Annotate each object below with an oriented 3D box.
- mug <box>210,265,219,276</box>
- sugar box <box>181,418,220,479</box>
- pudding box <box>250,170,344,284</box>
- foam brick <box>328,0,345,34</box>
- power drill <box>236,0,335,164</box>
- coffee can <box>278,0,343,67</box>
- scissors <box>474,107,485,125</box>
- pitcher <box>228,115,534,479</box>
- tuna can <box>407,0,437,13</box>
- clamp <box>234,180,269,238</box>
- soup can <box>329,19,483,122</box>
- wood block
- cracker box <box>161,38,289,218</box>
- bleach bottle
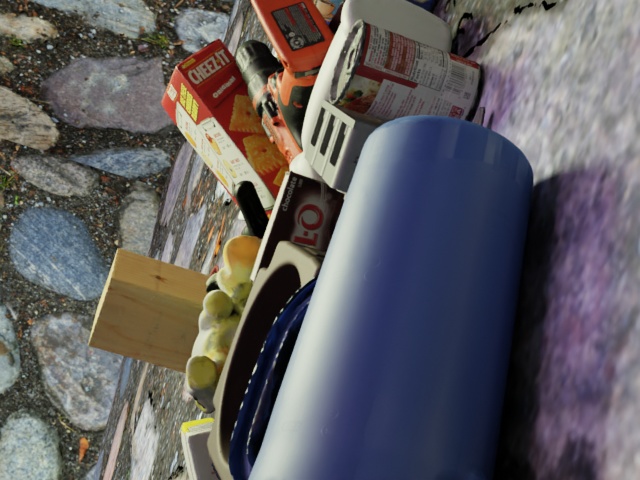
[{"bbox_3d":[-0.101,0.075,1.324,0.093,0.081,0.117,143,142,-69],"label":"mug"},{"bbox_3d":[-0.119,0.246,1.160,0.176,0.048,0.093,154,104,-77],"label":"sugar box"},{"bbox_3d":[-0.006,0.001,1.003,0.039,0.090,0.113,-170,98,-78],"label":"pudding box"},{"bbox_3d":[0.052,-0.193,1.010,0.051,0.078,0.053,-34,-10,-32],"label":"foam brick"},{"bbox_3d":[-0.036,-0.174,1.079,0.184,0.057,0.188,60,164,23],"label":"power drill"},{"bbox_3d":[0.013,-0.240,1.213,0.103,0.102,0.140,134,151,-63],"label":"coffee can"},{"bbox_3d":[0.086,0.009,0.769,0.096,0.016,0.201,131,153,-61],"label":"scissors"},{"bbox_3d":[0.042,0.054,0.625,0.145,0.149,0.242,106,179,-67],"label":"pitcher"},{"bbox_3d":[0.091,-0.246,1.044,0.086,0.033,0.086,-163,90,-77],"label":"tuna can"},{"bbox_3d":[-0.064,-0.004,1.233,0.039,0.120,0.172,-35,-4,-22],"label":"clamp"},{"bbox_3d":[0.066,-0.122,0.828,0.068,0.102,0.068,-163,90,-78],"label":"soup can"},{"bbox_3d":[-0.147,0.093,1.216,0.091,0.206,0.090,-101,31,-67],"label":"wood block"},{"bbox_3d":[-0.090,-0.115,1.261,0.072,0.213,0.164,-37,2,-16],"label":"cracker box"},{"bbox_3d":[0.026,-0.112,0.988,0.251,0.102,0.068,123,166,-49],"label":"bleach bottle"}]
